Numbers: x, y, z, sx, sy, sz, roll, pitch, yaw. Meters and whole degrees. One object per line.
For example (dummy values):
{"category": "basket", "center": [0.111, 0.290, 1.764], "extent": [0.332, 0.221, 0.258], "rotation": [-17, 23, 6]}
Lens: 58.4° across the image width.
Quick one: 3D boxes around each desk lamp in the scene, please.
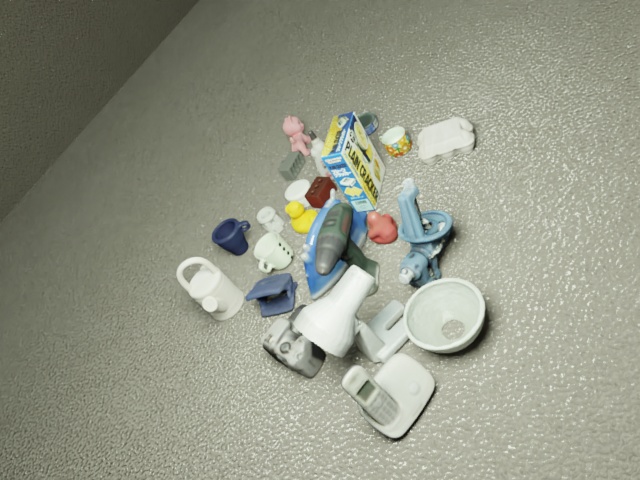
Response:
{"category": "desk lamp", "center": [0.073, 0.160, 1.160], "extent": [0.203, 0.214, 0.117], "rotation": [-44, 41, -9]}

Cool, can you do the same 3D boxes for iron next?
{"category": "iron", "center": [0.013, 0.005, 1.408], "extent": [0.118, 0.142, 0.258], "rotation": [6, 55, 39]}

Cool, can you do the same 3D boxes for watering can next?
{"category": "watering can", "center": [-0.284, 0.119, 1.469], "extent": [0.101, 0.195, 0.172], "rotation": [-48, 41, -13]}

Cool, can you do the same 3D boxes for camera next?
{"category": "camera", "center": [-0.051, 0.214, 1.285], "extent": [0.142, 0.101, 0.137], "rotation": [18, 64, 44]}

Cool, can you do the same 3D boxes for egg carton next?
{"category": "egg carton", "center": [0.328, -0.259, 1.494], "extent": [0.150, 0.070, 0.107], "rotation": [-17, 44, 22]}

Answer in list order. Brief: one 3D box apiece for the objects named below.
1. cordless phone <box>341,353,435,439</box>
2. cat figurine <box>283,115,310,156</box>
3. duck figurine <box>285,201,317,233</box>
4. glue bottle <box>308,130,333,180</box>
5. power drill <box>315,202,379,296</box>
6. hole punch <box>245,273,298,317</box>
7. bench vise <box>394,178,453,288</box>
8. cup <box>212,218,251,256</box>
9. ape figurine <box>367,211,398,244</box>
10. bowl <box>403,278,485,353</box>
{"category": "cordless phone", "center": [0.120, 0.263, 1.050], "extent": [0.093, 0.186, 0.148], "rotation": [20, 65, 45]}
{"category": "cat figurine", "center": [-0.081, -0.340, 1.825], "extent": [0.067, 0.118, 0.127], "rotation": [-20, 43, 19]}
{"category": "duck figurine", "center": [-0.052, -0.070, 1.571], "extent": [0.104, 0.086, 0.077], "rotation": [17, 63, 44]}
{"category": "glue bottle", "center": [0.010, -0.245, 1.626], "extent": [0.078, 0.174, 0.037], "rotation": [-29, 41, 9]}
{"category": "power drill", "center": [0.059, 0.036, 1.293], "extent": [0.075, 0.209, 0.229], "rotation": [-15, 44, 23]}
{"category": "hole punch", "center": [-0.122, 0.125, 1.428], "extent": [0.108, 0.091, 0.101], "rotation": [-16, 44, 23]}
{"category": "bench vise", "center": [0.216, -0.013, 1.219], "extent": [0.121, 0.220, 0.207], "rotation": [-12, 46, 26]}
{"category": "cup", "center": [-0.235, -0.007, 1.632], "extent": [0.117, 0.095, 0.091], "rotation": [-24, 41, 14]}
{"category": "ape figurine", "center": [0.145, -0.037, 1.393], "extent": [0.078, 0.092, 0.076], "rotation": [-38, 40, -2]}
{"category": "bowl", "center": [0.254, 0.162, 1.139], "extent": [0.167, 0.075, 0.167], "rotation": [-19, 43, 19]}
